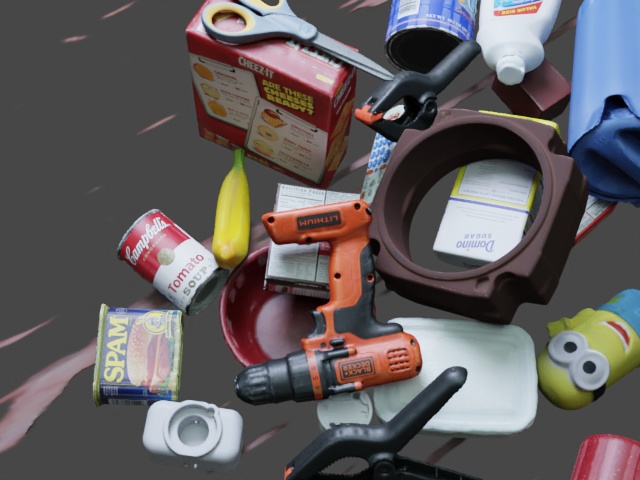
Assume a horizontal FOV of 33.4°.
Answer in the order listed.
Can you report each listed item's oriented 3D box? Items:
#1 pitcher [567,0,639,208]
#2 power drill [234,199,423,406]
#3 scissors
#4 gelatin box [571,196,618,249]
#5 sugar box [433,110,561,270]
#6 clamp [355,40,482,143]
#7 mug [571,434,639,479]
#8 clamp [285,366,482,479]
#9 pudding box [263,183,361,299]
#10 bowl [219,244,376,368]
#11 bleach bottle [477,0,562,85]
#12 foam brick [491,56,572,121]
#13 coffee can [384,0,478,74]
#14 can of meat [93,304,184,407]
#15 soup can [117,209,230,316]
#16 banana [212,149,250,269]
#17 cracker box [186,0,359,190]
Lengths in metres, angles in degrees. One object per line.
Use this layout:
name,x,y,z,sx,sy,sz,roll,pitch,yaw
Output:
pitcher,0.343,-0.164,1.186,0.145,0.149,0.242,18,53,-10
power drill,-0.004,0.061,1.034,0.184,0.057,0.187,-10,92,-4
scissors,-0.032,-0.191,1.023,0.096,0.016,0.202,-40,72,-18
gelatin box,0.276,-0.044,1.201,0.073,0.030,0.089,-39,72,-19
sugar box,0.195,-0.051,1.169,0.093,0.048,0.176,13,74,27
clamp,0.115,-0.160,1.170,0.171,0.039,0.120,-8,106,-38
mug,0.295,0.249,1.043,0.117,0.093,0.081,36,60,-20
clamp,0.070,0.219,1.040,0.210,0.164,0.036,-21,25,10
pudding box,-0.007,0.001,1.101,0.090,0.039,0.113,7,64,0
bowl,-0.024,0.083,1.114,0.162,0.055,0.162,1,65,-2
bleach bottle,0.239,-0.271,1.246,0.102,0.068,0.250,8,49,7
foam brick,0.248,-0.176,1.248,0.053,0.051,0.078,-31,71,-17
coffee can,0.135,-0.276,1.259,0.103,0.103,0.140,10,65,2
can of meat,-0.184,0.120,1.091,0.084,0.057,0.102,3,66,-4
soup can,-0.155,0.025,1.129,0.102,0.068,0.068,38,69,13
banana,-0.095,-0.019,1.130,0.037,0.069,0.198,-7,36,3
cracker box,-0.049,-0.154,1.133,0.164,0.214,0.072,25,68,9
